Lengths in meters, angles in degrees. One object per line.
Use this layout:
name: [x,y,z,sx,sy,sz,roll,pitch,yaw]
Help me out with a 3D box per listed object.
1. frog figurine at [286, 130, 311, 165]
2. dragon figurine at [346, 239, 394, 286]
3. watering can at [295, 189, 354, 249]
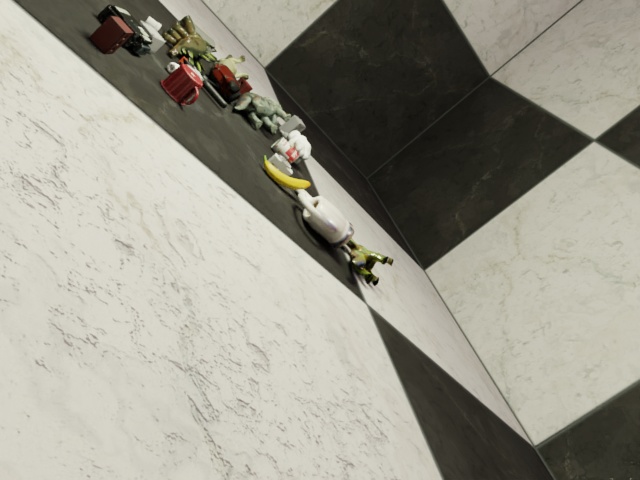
frog figurine: [-0.091,-0.403,2.183,0.157,0.123,0.139,133,-60,-68]
dragon figurine: [0.124,0.043,1.862,0.245,0.122,0.406,37,4,27]
watering can: [0.005,-0.089,1.766,0.222,0.103,0.352,43,7,-17]
